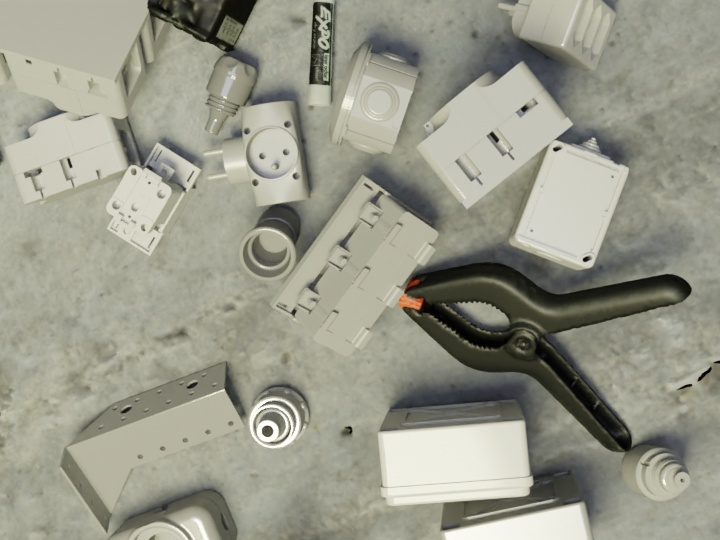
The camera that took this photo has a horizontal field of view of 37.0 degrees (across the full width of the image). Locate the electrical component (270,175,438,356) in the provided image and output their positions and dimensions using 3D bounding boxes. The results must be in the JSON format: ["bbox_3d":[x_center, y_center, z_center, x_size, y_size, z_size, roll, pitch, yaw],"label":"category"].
[{"bbox_3d":[0.000,0.000,0.825,0.079,0.063,0.121,31,98,-38],"label":"electrical component"}]

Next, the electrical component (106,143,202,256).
[{"bbox_3d":[-0.165,-0.055,0.843,0.042,0.064,0.081,31,96,2],"label":"electrical component"}]

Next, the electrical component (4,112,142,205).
[{"bbox_3d":[-0.227,-0.092,0.853,0.089,0.050,0.055,-18,92,6],"label":"electrical component"}]

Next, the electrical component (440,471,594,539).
[{"bbox_3d":[0.119,0.198,0.812,0.109,0.109,0.056,-13,90,6],"label":"electrical component"}]

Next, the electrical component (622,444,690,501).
[{"bbox_3d":[0.229,0.155,0.816,0.040,0.078,0.040,1,86,-7],"label":"electrical component"}]

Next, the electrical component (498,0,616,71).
[{"bbox_3d":[0.140,-0.188,0.808,0.077,0.066,0.047,23,97,33],"label":"electrical component"}]

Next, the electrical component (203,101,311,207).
[{"bbox_3d":[-0.084,-0.088,0.842,0.079,0.044,0.077,-9,93,6],"label":"electrical component"}]

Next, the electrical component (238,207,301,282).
[{"bbox_3d":[-0.067,-0.023,0.835,0.044,0.065,0.044,2,112,4],"label":"electrical component"}]

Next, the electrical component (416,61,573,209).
[{"bbox_3d":[0.091,-0.096,0.771,0.089,0.150,0.061,-39,90,6],"label":"electrical component"}]

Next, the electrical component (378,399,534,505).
[{"bbox_3d":[0.072,0.135,0.812,0.109,0.109,0.056,-6,91,6],"label":"electrical component"}]

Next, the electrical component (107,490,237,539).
[{"bbox_3d":[-0.153,0.221,0.864,0.095,0.059,0.053,-22,92,7],"label":"electrical component"}]

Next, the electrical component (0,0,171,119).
[{"bbox_3d":[-0.250,-0.191,0.820,0.186,0.060,0.105,16,64,4],"label":"electrical component"}]

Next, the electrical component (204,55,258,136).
[{"bbox_3d":[-0.106,-0.136,0.846,0.035,0.035,0.061,25,98,3],"label":"electrical component"}]

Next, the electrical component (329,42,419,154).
[{"bbox_3d":[0.010,-0.127,0.814,0.051,0.080,0.080,18,96,-2],"label":"electrical component"}]

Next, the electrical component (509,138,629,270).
[{"bbox_3d":[0.159,-0.054,0.816,0.062,0.061,0.096,21,89,2],"label":"electrical component"}]

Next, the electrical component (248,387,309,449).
[{"bbox_3d":[-0.067,0.120,0.847,0.048,0.062,0.048,0,94,6],"label":"electrical component"}]
